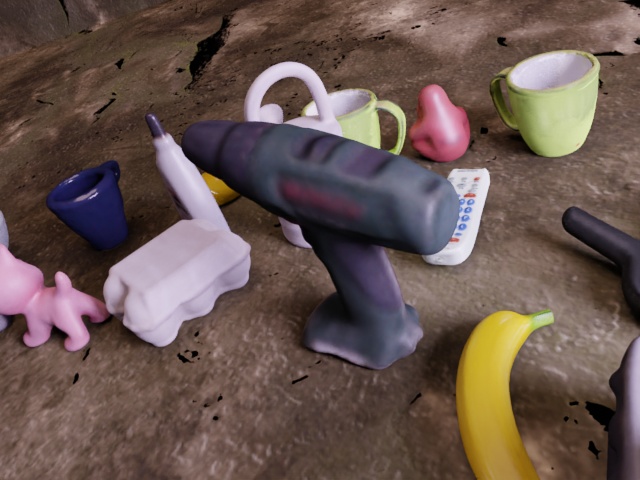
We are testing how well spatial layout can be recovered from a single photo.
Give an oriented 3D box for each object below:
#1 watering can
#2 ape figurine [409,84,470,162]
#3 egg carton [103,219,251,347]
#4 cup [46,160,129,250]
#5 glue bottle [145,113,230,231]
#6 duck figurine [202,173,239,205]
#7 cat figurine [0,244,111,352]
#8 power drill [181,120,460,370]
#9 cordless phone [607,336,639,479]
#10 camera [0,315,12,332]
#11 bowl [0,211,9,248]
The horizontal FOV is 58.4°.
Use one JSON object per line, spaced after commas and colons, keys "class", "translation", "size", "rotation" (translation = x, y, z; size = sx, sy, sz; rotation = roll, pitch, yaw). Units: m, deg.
{"class": "watering can", "translation": [-0.026, -0.098, 0.623], "size": [0.172, 0.194, 0.101], "rotation": [18, 50, 41]}
{"class": "ape figurine", "translation": [0.144, -0.147, 0.698], "size": [0.077, 0.092, 0.076], "rotation": [-16, 35, 5]}
{"class": "egg carton", "translation": [-0.150, 0.039, 0.607], "size": [0.150, 0.069, 0.107], "rotation": [-40, 40, -26]}
{"class": "cup", "translation": [-0.291, -0.043, 0.765], "size": [0.091, 0.095, 0.118], "rotation": [-1, 39, 24]}
{"class": "glue bottle", "translation": [-0.163, -0.071, 0.672], "size": [0.037, 0.173, 0.077], "rotation": [-36, 38, -22]}
{"class": "duck figurine", "translation": [-0.140, -0.105, 0.783], "size": [0.077, 0.086, 0.105], "rotation": [7, 43, 33]}
{"class": "cat figurine", "translation": [-0.311, 0.057, 0.619], "size": [0.127, 0.118, 0.067], "rotation": [-3, 38, 22]}
{"class": "power drill", "translation": [0.004, 0.002, 0.462], "size": [0.228, 0.209, 0.076], "rotation": [9, 44, 35]}
{"class": "cordless phone", "translation": [0.189, 0.087, 0.278], "size": [0.094, 0.185, 0.148], "rotation": [-1, 39, 24]}
{"class": "camera", "translation": [-0.436, 0.105, 0.628], "size": [0.143, 0.101, 0.136], "rotation": [-24, 35, -7]}
{"class": "bowl", "translation": [-0.493, 0.031, 0.779], "size": [0.167, 0.075, 0.167], "rotation": [-13, 35, 10]}
